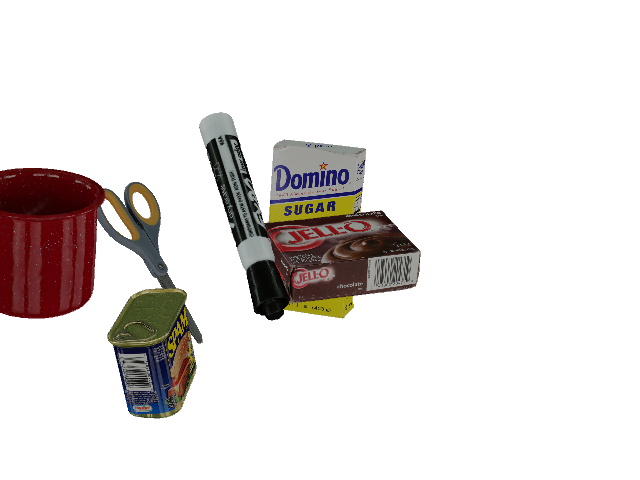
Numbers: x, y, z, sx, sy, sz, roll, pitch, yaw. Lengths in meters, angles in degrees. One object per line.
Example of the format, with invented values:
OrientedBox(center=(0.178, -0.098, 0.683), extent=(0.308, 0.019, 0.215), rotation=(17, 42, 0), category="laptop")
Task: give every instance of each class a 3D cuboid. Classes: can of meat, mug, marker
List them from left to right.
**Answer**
OrientedBox(center=(-0.211, 0.004, 0.749), extent=(0.117, 0.081, 0.093), rotation=(-7, 27, -29), category="mug")
OrientedBox(center=(-0.153, 0.105, 0.997), extent=(0.057, 0.084, 0.102), rotation=(-3, 25, 9), category="can of meat")
OrientedBox(center=(-0.040, -0.013, 0.555), extent=(0.020, 0.121, 0.020), rotation=(-15, -27, -8), category="marker")

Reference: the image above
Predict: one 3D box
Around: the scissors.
OrientedBox(center=(-0.179, 0.015, 1.205), extent=(0.016, 0.201, 0.096), rotation=(-27, 19, 36), category="scissors")

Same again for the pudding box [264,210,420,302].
OrientedBox(center=(0.015, 0.012, 0.892), extent=(0.113, 0.039, 0.090), rotation=(-5, 26, -17), category="pudding box")

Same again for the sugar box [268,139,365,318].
OrientedBox(center=(-0.007, -0.013, 1.119), extent=(0.093, 0.176, 0.048), rotation=(7, 15, 14), category="sugar box")
